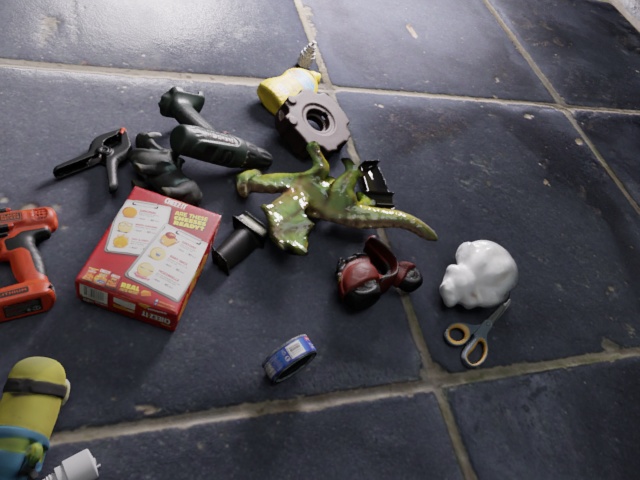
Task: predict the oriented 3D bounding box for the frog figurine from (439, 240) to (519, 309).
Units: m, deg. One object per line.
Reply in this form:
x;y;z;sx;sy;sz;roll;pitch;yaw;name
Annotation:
0.305;0.068;1.014;0.160;0.139;0.120;-2;-22;-33;frog figurine

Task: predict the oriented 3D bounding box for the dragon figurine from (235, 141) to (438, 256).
0.003;-0.051;1.004;0.414;0.119;0.247;33;57;21;dragon figurine
